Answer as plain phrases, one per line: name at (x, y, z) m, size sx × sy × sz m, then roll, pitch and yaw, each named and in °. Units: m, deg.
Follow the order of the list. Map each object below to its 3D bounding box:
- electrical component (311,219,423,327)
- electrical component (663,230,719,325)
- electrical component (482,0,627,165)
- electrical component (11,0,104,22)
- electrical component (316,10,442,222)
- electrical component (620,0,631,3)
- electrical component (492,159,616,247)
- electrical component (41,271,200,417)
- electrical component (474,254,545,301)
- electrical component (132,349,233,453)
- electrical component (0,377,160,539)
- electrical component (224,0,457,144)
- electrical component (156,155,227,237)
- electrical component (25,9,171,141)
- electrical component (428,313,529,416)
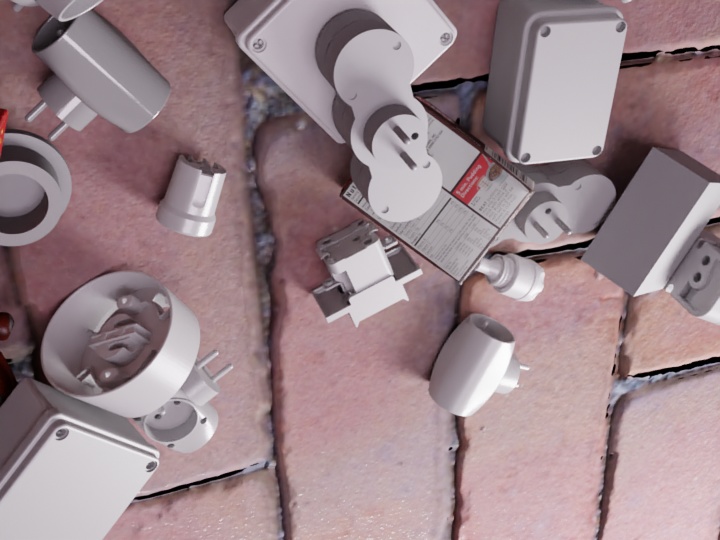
electrical component at (0.000, 0.000, 0.817) m, size 0.081 × 0.042 × 0.063 m, roll -28°, pitch 124°, yaw -5°
electrical component at (0.294, 0.004, 0.908) m, size 0.059 × 0.095 × 0.053 m, roll 17°, pitch 113°, yaw -30°
electrical component at (0.139, -0.138, 0.776) m, size 0.078 × 0.057 × 0.113 m, roll -8°, pitch 123°, yaw -18°
electrical component at (-0.186, -0.177, 0.615) m, size 0.079 × 0.044 × 0.077 m, roll -29°, pitch 99°, yaw 42°
electrical component at (0.019, -0.087, 0.674) m, size 0.052 × 0.073 × 0.138 m, roll -23°, pitch 127°, yaw -7°
electrical component at (0.165, -0.213, 0.748) m, size 0.078 × 0.040 × 0.040 m, roll 31°, pitch 105°, yaw -34°
electrical component at (0.135, -0.044, 0.823) m, size 0.138 × 0.073 × 0.052 m, roll -10°, pitch 124°, yaw -17°
electrical component at (-0.164, 0.052, 0.749) m, size 0.099 × 0.099 × 0.064 m, roll -42°, pitch 133°, yaw 7°
electrical component at (0.118, 0.003, 0.872) m, size 0.061 × 0.035 × 0.035 m, roll 19°, pitch 112°, yaw -29°
electrical component at (-0.133, 0.091, 0.817) m, size 0.079 × 0.044 × 0.077 m, roll -38°, pitch 127°, yaw 4°
electrical component at (-0.213, 0.143, 0.737) m, size 0.108 × 0.056 × 0.109 m, roll -53°, pitch 142°, yaw 0°
electrical component at (-0.012, -0.158, 0.700) m, size 0.109 × 0.056 × 0.109 m, roll -43°, pitch 127°, yaw 8°
electrical component at (-0.115, -0.051, 0.738) m, size 0.040 × 0.040 × 0.046 m, roll 11°, pitch 110°, yaw -28°
electrical component at (-0.173, -0.114, 0.669) m, size 0.079 × 0.044 × 0.077 m, roll -42°, pitch 127°, yaw 7°
electrical component at (0.109, 0.084, 0.914) m, size 0.079 × 0.043 × 0.077 m, roll 15°, pitch 114°, yaw -30°
